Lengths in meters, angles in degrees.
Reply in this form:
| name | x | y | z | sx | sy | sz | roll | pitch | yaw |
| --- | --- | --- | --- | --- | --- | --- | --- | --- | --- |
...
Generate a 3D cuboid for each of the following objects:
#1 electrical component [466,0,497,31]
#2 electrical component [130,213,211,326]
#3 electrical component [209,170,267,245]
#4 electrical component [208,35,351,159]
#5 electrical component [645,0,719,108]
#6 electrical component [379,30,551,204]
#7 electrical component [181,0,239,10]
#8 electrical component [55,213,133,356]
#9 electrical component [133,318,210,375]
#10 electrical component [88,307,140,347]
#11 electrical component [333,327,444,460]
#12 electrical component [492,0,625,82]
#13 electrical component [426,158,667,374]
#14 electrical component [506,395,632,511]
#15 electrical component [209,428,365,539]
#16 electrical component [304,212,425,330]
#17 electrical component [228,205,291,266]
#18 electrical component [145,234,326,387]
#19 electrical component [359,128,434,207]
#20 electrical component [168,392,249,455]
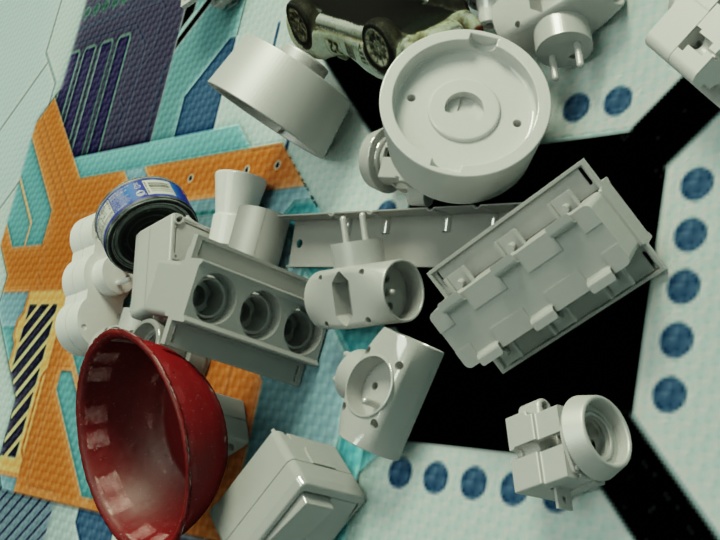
| name | x | y | z | sx | sy | sz | roll | pitch | yaw |
| --- | --- | --- | --- | --- | --- | --- | --- | --- | --- |
| electrical component | 0.092 | -0.201 | 0.762 | 0.043 | 0.043 | 0.062 | -12 | 72 | 42 |
| electrical component | -0.153 | 0.000 | 0.907 | 0.061 | 0.062 | 0.096 | -23 | 56 | 37 |
| electrical component | -0.104 | -0.046 | 0.895 | 0.044 | 0.044 | 0.065 | 0 | 77 | 46 |
| electrical component | -0.058 | -0.142 | 0.844 | 0.108 | 0.108 | 0.060 | 34 | 91 | 48 |
| electrical component | 0.213 | -0.144 | 0.606 | 0.089 | 0.050 | 0.055 | -49 | 44 | 18 |
| electrical component | 0.067 | -0.095 | 0.703 | 0.108 | 0.060 | 0.108 | -1 | 67 | 1 |
| electrical component | -0.143 | -0.285 | 1.027 | 0.042 | 0.064 | 0.081 | -20 | 59 | 38 |
| electrical component | -0.233 | 0.007 | 0.992 | 0.074 | 0.052 | 0.138 | -16 | 61 | 40 |
| electrical component | -0.157 | 0.068 | 0.884 | 0.045 | 0.055 | 0.045 | -21 | 58 | 38 |
| electrical component | -0.194 | 0.057 | 0.935 | 0.077 | 0.044 | 0.079 | 2 | 73 | 46 |
| electrical component | 0.009 | 0.076 | 0.718 | 0.079 | 0.044 | 0.077 | 22 | 89 | 49 |
| electrical component | 0.131 | -0.159 | 0.702 | 0.077 | 0.043 | 0.079 | -25 | 55 | 37 |
| electrical component | 0.104 | 0.004 | 0.631 | 0.121 | 0.063 | 0.078 | -37 | 90 | 28 |
| electrical component | 0.116 | 0.098 | 0.598 | 0.055 | 0.048 | 0.066 | -32 | 51 | 42 |
| electrical component | -0.052 | 0.166 | 0.726 | 0.096 | 0.062 | 0.061 | -53 | 43 | 14 |
| electrical component | 0.000 | 0.000 | 0.752 | 0.077 | 0.043 | 0.079 | -8 | 89 | 43 |
| electrical component | -0.086 | -0.007 | 0.854 | 0.043 | 0.043 | 0.081 | 3 | 75 | 46 |
| electrical component | -0.089 | 0.030 | 0.782 | 0.063 | 0.121 | 0.078 | 5 | 76 | 49 |
| electrical component | 0.033 | -0.078 | 0.765 | 0.055 | 0.048 | 0.066 | 6 | 77 | 40 |
| electrical component | -0.135 | 0.115 | 0.846 | 0.083 | 0.047 | 0.075 | -35 | 50 | 30 |
